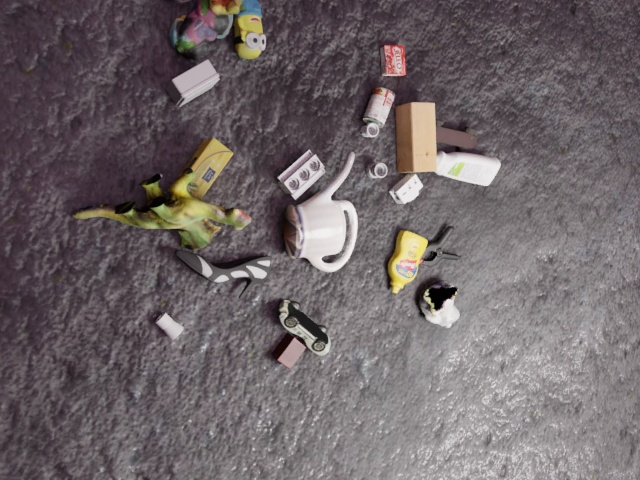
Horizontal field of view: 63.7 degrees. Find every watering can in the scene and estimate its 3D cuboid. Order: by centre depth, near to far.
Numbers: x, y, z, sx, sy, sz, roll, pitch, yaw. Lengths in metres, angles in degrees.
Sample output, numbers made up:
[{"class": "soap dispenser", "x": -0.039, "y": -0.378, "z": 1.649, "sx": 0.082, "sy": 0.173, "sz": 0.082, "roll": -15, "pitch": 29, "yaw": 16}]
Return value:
[{"class": "watering can", "x": 0.004, "y": -0.072, "z": 1.435, "sx": 0.225, "sy": 0.105, "sz": 0.344, "roll": -6, "pitch": 105, "yaw": -26}]

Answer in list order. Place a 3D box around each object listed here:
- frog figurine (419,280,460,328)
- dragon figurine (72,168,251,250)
[{"class": "frog figurine", "x": 0.390, "y": 0.208, "z": 1.661, "sx": 0.139, "sy": 0.123, "sz": 0.156, "roll": -63, "pitch": 151, "yaw": -18}, {"class": "dragon figurine", "x": -0.357, "y": -0.039, "z": 1.232, "sx": 0.238, "sy": 0.409, "sz": 0.125, "roll": 59, "pitch": 29, "yaw": -46}]
